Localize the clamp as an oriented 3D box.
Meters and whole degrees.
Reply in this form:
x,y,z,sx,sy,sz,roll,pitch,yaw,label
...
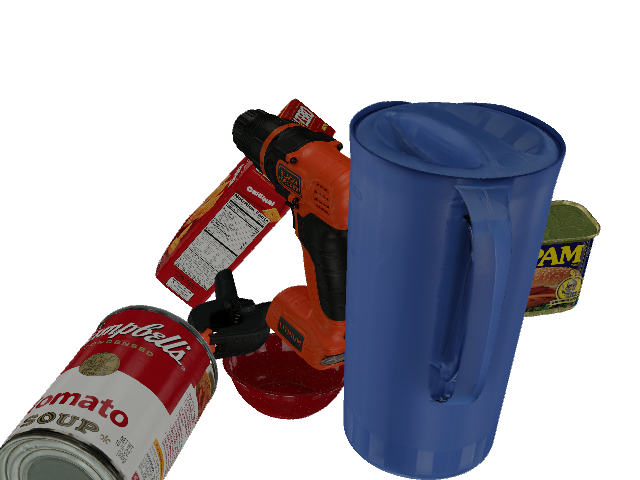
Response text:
x,y,z,sx,sy,sz,roll,pitch,yaw,label
-0.086,0.071,1.051,0.120,0.039,0.171,14,19,27,clamp

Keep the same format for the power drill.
x,y,z,sx,sy,sz,roll,pitch,yaw,label
-0.015,-0.003,0.872,0.057,0.188,0.185,-19,32,-24,power drill

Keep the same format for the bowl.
x,y,z,sx,sy,sz,roll,pitch,yaw,label
-0.041,0.174,1.318,0.162,0.055,0.162,4,22,-2,bowl

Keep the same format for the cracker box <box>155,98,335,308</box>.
x,y,z,sx,sy,sz,roll,pitch,yaw,label
-0.085,-0.044,1.208,0.072,0.214,0.164,39,26,-9,cracker box

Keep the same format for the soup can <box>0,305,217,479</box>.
x,y,z,sx,sy,sz,roll,pitch,yaw,label
-0.098,0.085,0.497,0.069,0.068,0.102,0,28,18,soup can

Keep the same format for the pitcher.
x,y,z,sx,sy,sz,roll,pitch,yaw,label
0.078,0.040,0.699,0.145,0.243,0.149,22,32,31,pitcher

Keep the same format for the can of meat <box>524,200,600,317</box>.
x,y,z,sx,sy,sz,roll,pitch,yaw,label
0.181,0.018,0.921,0.102,0.084,0.057,-5,35,-14,can of meat
